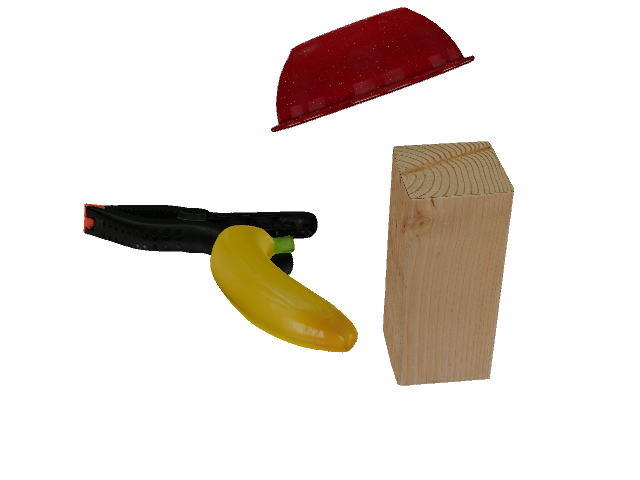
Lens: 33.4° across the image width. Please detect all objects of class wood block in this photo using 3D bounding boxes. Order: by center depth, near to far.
[{"bbox_3d":[0.110,0.023,0.967,0.090,0.206,0.090,-4,34,-5],"label":"wood block"}]

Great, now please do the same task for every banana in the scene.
[{"bbox_3d":[-0.032,0.023,0.677,0.069,0.037,0.198,-4,19,-11],"label":"banana"}]

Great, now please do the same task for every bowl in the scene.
[{"bbox_3d":[0.030,-0.133,0.800,0.162,0.055,0.162,-20,7,2],"label":"bowl"}]

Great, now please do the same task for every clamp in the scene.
[{"bbox_3d":[-0.108,-0.006,0.937,0.210,0.036,0.164,5,12,0],"label":"clamp"}]
